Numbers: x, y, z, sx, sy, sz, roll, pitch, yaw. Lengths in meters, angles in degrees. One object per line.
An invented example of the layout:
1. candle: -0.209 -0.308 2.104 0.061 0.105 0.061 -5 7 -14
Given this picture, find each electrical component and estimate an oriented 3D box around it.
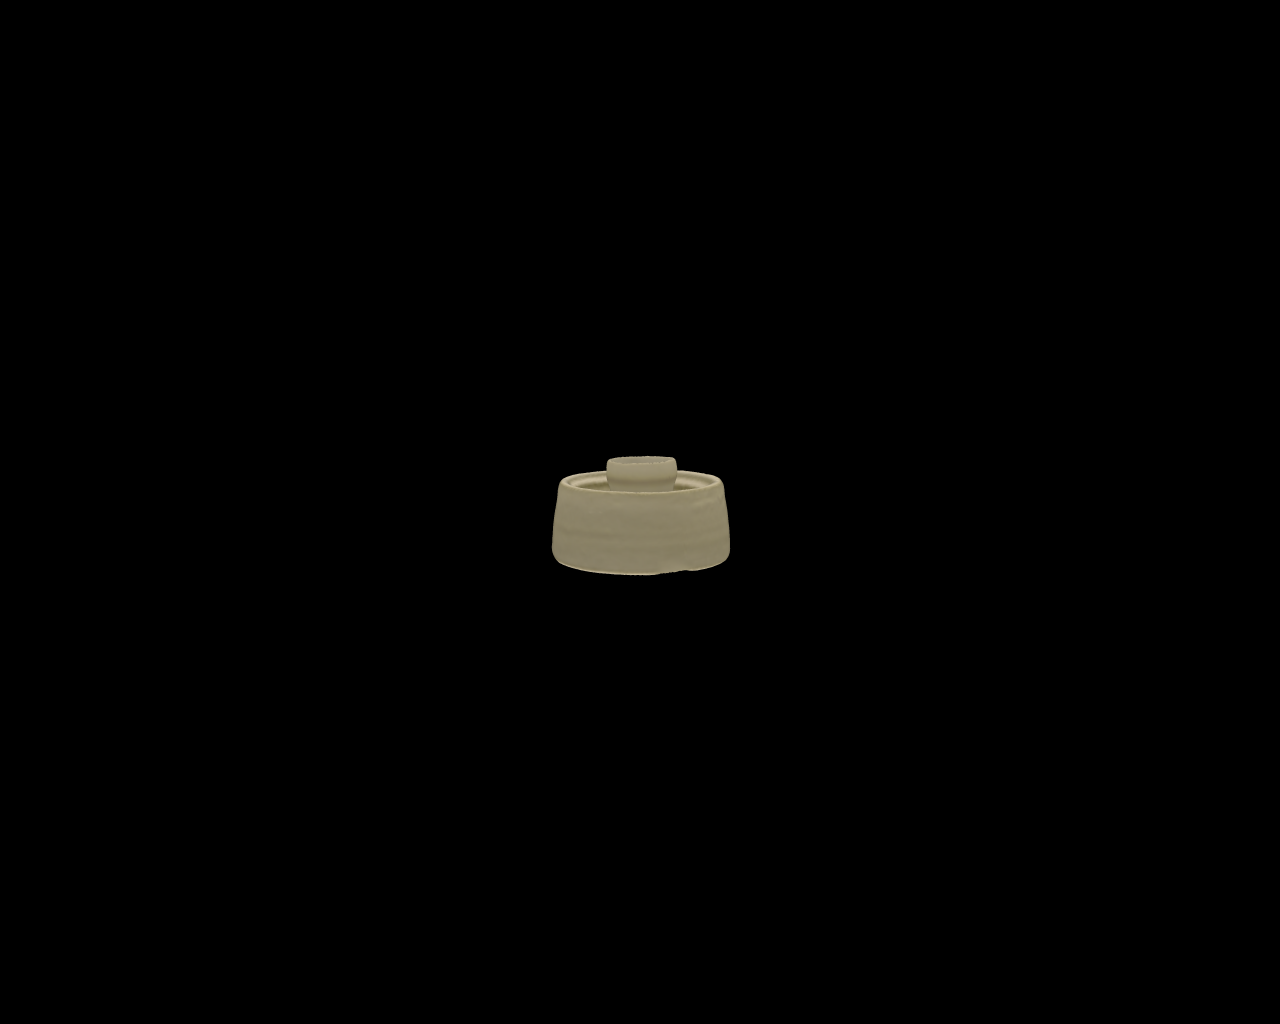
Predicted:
1. electrical component: 0.001 -0.003 0.650 0.108 0.060 0.108 0 9 0
